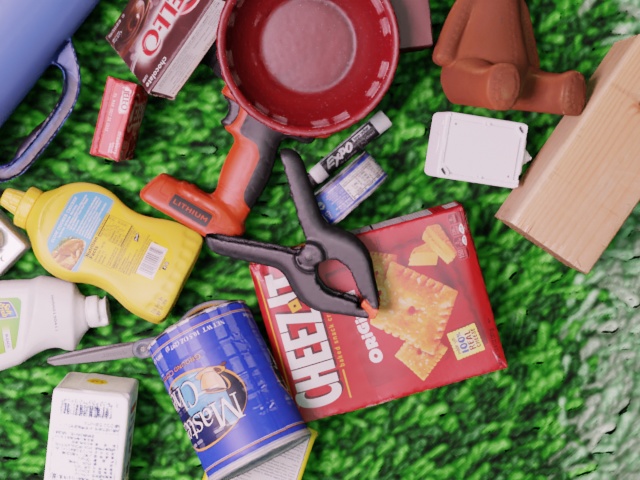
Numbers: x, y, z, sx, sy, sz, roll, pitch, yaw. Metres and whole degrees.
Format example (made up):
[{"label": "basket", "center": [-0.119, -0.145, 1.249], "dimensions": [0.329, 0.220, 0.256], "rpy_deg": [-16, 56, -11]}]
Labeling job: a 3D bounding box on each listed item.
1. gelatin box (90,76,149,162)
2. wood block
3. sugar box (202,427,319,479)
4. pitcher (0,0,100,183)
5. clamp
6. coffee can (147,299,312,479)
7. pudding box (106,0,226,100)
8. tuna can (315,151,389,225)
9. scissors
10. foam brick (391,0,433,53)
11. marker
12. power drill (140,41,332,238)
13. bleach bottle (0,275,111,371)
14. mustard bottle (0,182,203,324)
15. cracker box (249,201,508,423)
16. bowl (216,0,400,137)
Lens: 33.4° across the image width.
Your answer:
[{"label": "gelatin box", "center": [-0.186, -0.112, 1.000], "dimensions": [0.030, 0.089, 0.073], "rpy_deg": [15, 94, -3]}, {"label": "wood block", "center": [0.267, -0.080, 1.010], "dimensions": [0.091, 0.090, 0.206], "rpy_deg": [34, 94, -3]}, {"label": "sugar box", "center": [-0.073, 0.253, 1.029], "dimensions": [0.093, 0.048, 0.176], "rpy_deg": [20, 76, -2]}, {"label": "pitcher", "center": [-0.295, -0.181, 0.979], "dimensions": [0.243, 0.149, 0.145], "rpy_deg": [-49, 59, 0]}, {"label": "clamp", "center": [-0.006, 0.001, 0.967], "dimensions": [0.171, 0.039, 0.120], "rpy_deg": [33, 110, -2]}, {"label": "coffee can", "center": [-0.084, 0.140, 0.982], "dimensions": [0.103, 0.103, 0.140], "rpy_deg": [-28, 77, 1]}, {"label": "pudding box", "center": [-0.136, -0.199, 0.974], "dimensions": [0.114, 0.039, 0.090], "rpy_deg": [-53, 55, 21]}, {"label": "tuna can", "center": [0.023, -0.045, 1.011], "dimensions": [0.086, 0.086, 0.034], "rpy_deg": [-41, 93, 3]}, {"label": "scissors", "center": [-0.160, 0.122, 1.058], "dimensions": [0.202, 0.016, 0.096], "rpy_deg": [-23, 95, 1]}, {"label": "foam brick", "center": [0.074, -0.202, 1.002], "dimensions": [0.051, 0.078, 0.053], "rpy_deg": [-7, 95, -2]}, {"label": "marker", "center": [0.018, -0.081, 1.041], "dimensions": [0.121, 0.020, 0.020], "rpy_deg": [-40, 95, 3]}, {"label": "power drill", "center": [-0.093, -0.103, 1.018], "dimensions": [0.184, 0.057, 0.188], "rpy_deg": [32, 95, 0]}, {"label": "bleach bottle", "center": [-0.328, 0.093, 1.031], "dimensions": [0.250, 0.068, 0.102], "rpy_deg": [-7, 97, -3]}, {"label": "mustard bottle", "center": [-0.216, -0.001, 1.023], "dimensions": [0.191, 0.058, 0.096], "rpy_deg": [26, 75, -2]}, {"label": "cracker box", "center": [0.055, 0.069, 1.028], "dimensions": [0.213, 0.072, 0.164], "rpy_deg": [-15, 94, 1]}, {"label": "bowl", "center": [-0.011, -0.175, 0.956], "dimensions": [0.162, 0.055, 0.162], "rpy_deg": [0, 100, -1]}]
